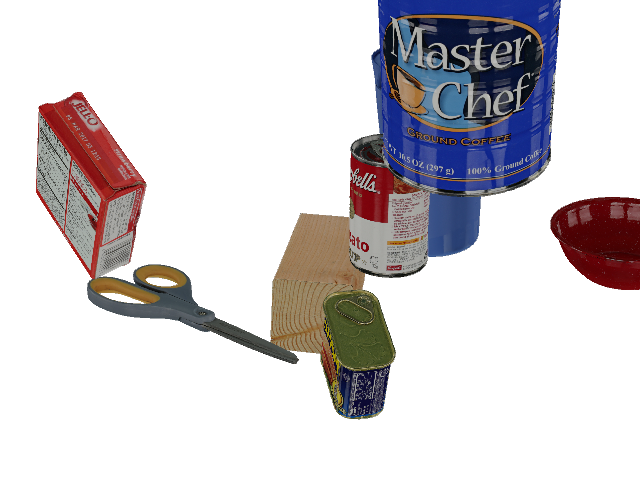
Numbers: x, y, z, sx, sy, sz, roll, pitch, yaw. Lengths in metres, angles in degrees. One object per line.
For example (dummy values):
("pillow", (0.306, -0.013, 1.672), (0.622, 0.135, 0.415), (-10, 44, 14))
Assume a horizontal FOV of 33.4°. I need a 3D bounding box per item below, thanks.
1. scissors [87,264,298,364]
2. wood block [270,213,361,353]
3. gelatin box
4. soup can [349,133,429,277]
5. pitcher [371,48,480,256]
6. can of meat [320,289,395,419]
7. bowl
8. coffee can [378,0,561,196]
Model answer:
("scissors", (-0.096, 0.056, 0.884), (0.202, 0.016, 0.096), (13, 24, 17))
("wood block", (0.003, 0.047, 1.270), (0.091, 0.090, 0.206), (6, 23, 5))
("gelatin box", (-0.137, -0.031, 0.628), (0.030, 0.073, 0.089), (-26, -22, -30))
("soup can", (0.058, -0.029, 0.879), (0.068, 0.102, 0.068), (0, 27, 0))
("pitcher", (0.140, -0.113, 1.263), (0.149, 0.243, 0.145), (-4, 25, 1))
("can of meat", (0.034, 0.114, 1.059), (0.057, 0.084, 0.102), (-6, 44, -11))
("bowl", (0.330, 0.009, 1.158), (0.162, 0.055, 0.162), (-2, 27, 1))
("coffee can", (0.084, -0.111, 0.608), (0.103, 0.140, 0.103), (-3, 36, 2))
